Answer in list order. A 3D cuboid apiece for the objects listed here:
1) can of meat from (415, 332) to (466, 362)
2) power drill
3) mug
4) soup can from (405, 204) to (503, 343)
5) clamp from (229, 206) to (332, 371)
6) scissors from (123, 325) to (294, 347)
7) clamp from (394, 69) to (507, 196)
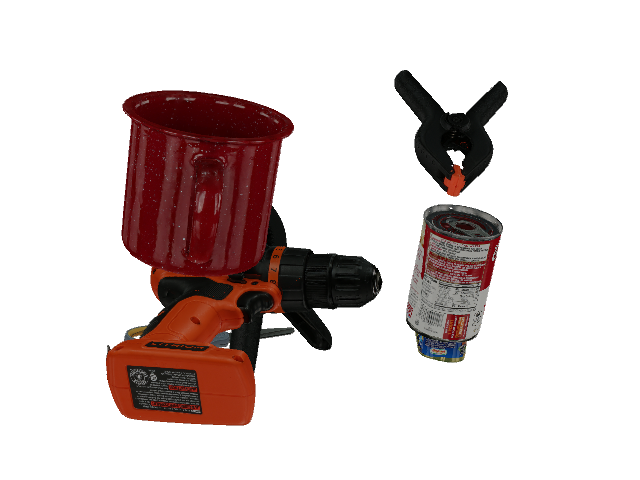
[{"bbox_3d":[0.137,0.078,1.185,0.057,0.084,0.102,6,18,0],"label":"can of meat"},{"bbox_3d":[-0.059,0.060,0.776,0.184,0.057,0.187,-1,24,15],"label":"power drill"},{"bbox_3d":[-0.064,-0.027,0.581,0.093,0.081,0.117,5,21,-13],"label":"mug"},{"bbox_3d":[0.114,0.029,0.919,0.068,0.102,0.068,7,24,-3],"label":"soup can"},{"bbox_3d":[-0.052,0.034,1.030,0.036,0.210,0.164,-11,0,32],"label":"clamp"},{"bbox_3d":[-0.116,0.120,1.188,0.201,0.016,0.096,3,26,-16],"label":"scissors"},{"bbox_3d":[0.126,-0.117,1.091,0.120,0.039,0.171,9,44,8],"label":"clamp"}]
